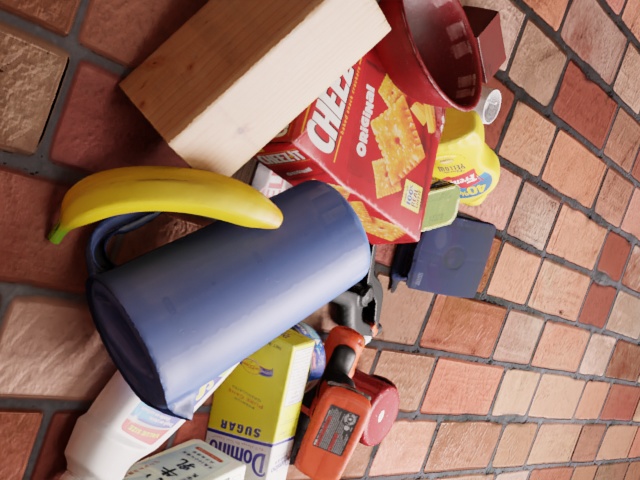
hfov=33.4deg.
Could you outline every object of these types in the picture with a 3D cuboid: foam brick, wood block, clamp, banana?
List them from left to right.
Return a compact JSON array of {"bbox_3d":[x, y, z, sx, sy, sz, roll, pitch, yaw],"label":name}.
[{"bbox_3d":[-0.127,-0.033,0.883,0.070,0.197,0.037,102,-17,-55],"label":"banana"},{"bbox_3d":[-0.054,-0.155,0.905,0.206,0.090,0.090,-42,147,1],"label":"wood block"},{"bbox_3d":[0.049,0.053,1.296,0.120,0.039,0.171,-52,150,-17],"label":"clamp"},{"bbox_3d":[0.193,-0.244,1.329,0.053,0.051,0.078,-50,143,-26],"label":"foam brick"}]

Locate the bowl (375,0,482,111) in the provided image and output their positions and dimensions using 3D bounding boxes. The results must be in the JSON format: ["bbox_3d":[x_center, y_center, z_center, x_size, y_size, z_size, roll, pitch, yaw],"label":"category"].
[{"bbox_3d":[0.100,-0.195,1.059,0.161,0.055,0.162,32,48,-45],"label":"bowl"}]

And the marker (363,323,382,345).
[{"bbox_3d":[0.040,0.135,1.349,0.120,0.020,0.020,-33,134,-43],"label":"marker"}]

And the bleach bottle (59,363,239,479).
[{"bbox_3d":[-0.156,0.149,1.022,0.250,0.068,0.102,-52,140,-22],"label":"bleach bottle"}]

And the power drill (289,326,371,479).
[{"bbox_3d":[0.003,0.203,1.217,0.187,0.057,0.184,-107,-142,-77],"label":"power drill"}]

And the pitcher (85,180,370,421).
[{"bbox_3d":[-0.082,0.031,0.957,0.242,0.145,0.149,-30,136,-25],"label":"pitcher"}]

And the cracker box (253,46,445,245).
[{"bbox_3d":[0.035,-0.113,1.063,0.213,0.072,0.164,36,60,-44],"label":"cracker box"}]

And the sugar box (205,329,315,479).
[{"bbox_3d":[-0.068,0.174,1.139,0.048,0.093,0.176,-6,112,-54],"label":"sugar box"}]

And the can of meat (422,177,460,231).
[{"bbox_3d":[0.110,-0.051,1.284,0.101,0.084,0.057,-15,120,-53],"label":"can of meat"}]

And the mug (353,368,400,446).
[{"bbox_3d":[0.053,0.204,1.349,0.117,0.082,0.093,-24,127,-48],"label":"mug"}]

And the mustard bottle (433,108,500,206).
[{"bbox_3d":[0.174,-0.095,1.344,0.191,0.096,0.058,50,38,-56],"label":"mustard bottle"}]

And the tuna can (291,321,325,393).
[{"bbox_3d":[-0.037,0.129,1.166,0.033,0.086,0.086,-3,110,-57],"label":"tuna can"}]

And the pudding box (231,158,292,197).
[{"bbox_3d":[-0.048,-0.072,1.076,0.089,0.039,0.113,11,98,-55],"label":"pudding box"}]
